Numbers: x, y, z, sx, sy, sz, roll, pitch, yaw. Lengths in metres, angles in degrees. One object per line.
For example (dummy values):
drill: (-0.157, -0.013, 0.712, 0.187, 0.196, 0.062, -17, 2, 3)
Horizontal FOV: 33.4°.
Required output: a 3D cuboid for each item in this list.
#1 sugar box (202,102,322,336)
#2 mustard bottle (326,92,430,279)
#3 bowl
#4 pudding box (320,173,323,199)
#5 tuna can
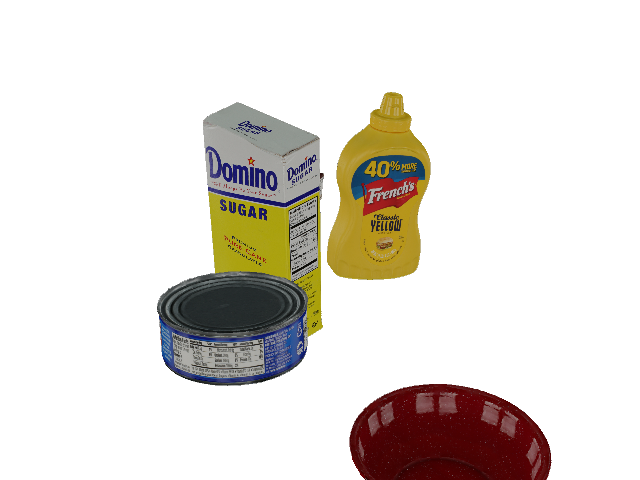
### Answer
sugar box: (-0.044, -0.011, 0.837, 0.093, 0.176, 0.048, 27, 44, 37)
mustard bottle: (0.063, -0.056, 1.086, 0.096, 0.192, 0.058, -1, 24, -16)
bowl: (0.103, 0.186, 0.871, 0.162, 0.055, 0.162, 1, 30, -1)
pudding box: (-0.053, -0.057, 1.278, 0.090, 0.039, 0.113, 9, 23, 14)
tuna can: (-0.049, 0.049, 0.611, 0.086, 0.034, 0.086, -1, 21, 0)
